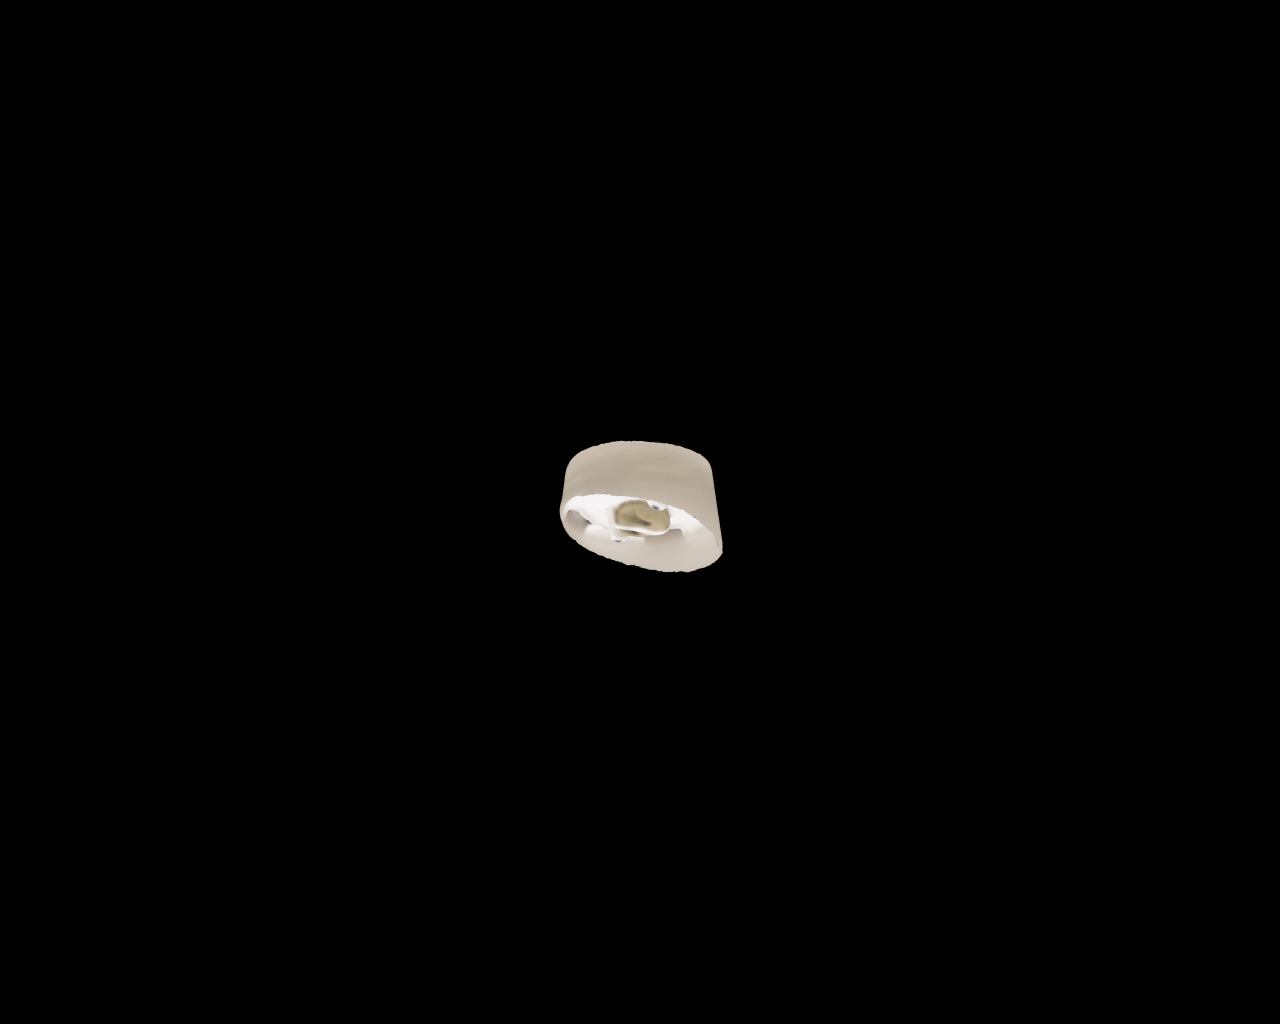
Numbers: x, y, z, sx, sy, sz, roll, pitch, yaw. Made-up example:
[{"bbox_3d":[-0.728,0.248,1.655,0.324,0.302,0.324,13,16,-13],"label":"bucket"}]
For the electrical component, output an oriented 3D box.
[{"bbox_3d":[0.001,-0.003,0.650,0.099,0.064,0.099,0,-22,0],"label":"electrical component"}]
